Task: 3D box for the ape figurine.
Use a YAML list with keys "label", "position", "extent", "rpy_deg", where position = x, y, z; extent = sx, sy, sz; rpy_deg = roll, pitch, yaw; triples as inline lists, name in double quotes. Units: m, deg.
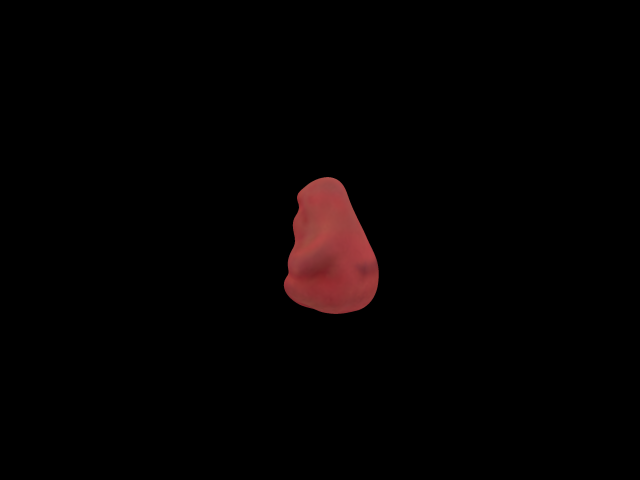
- label: "ape figurine"
  position: [0.004, 0.001, 0.400]
  extent: [0.075, 0.092, 0.078]
  rpy_deg: [10, 18, 33]
